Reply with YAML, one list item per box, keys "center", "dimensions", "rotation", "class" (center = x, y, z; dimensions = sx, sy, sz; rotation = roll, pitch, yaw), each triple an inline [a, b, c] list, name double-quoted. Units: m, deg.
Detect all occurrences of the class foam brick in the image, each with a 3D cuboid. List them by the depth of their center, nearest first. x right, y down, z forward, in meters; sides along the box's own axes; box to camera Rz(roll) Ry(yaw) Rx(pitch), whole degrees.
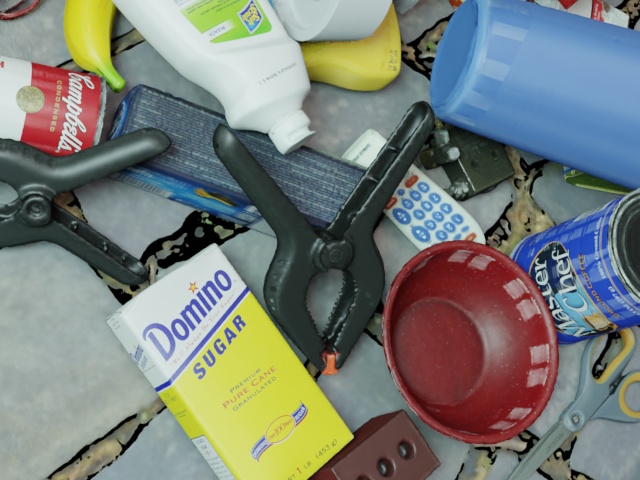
- center: [0.038, 0.171, 0.793]
  dimensions: [0.078, 0.051, 0.053]
  rotation: [-35, 91, -29]
  class: "foam brick"

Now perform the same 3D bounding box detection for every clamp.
- center: [-0.184, -0.037, 0.726]
  dimensions: [0.171, 0.039, 0.120]
  rotation: [13, 109, -21]
  class: "clamp"
- center: [-0.005, 0.001, 0.768]
  dimensions: [0.164, 0.036, 0.210]
  rotation: [-2, 113, -23]
  class: "clamp"

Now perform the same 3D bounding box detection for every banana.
- center: [-0.148, -0.200, 0.819]
  dimensions: [0.069, 0.037, 0.197]
  rotation: [24, 65, -10]
  class: "banana"

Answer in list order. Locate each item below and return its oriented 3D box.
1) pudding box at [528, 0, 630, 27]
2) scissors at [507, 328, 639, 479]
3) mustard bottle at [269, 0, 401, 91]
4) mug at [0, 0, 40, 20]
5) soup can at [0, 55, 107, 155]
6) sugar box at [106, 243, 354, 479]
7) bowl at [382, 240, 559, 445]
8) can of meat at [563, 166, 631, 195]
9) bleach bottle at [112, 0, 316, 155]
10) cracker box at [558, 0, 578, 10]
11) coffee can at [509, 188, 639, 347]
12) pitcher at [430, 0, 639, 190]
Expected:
- center: [0.233, -0.189, 1.000]
  dimensions: [0.113, 0.039, 0.090]
  rotation: [20, 68, -17]
  class: "pudding box"
- center: [0.231, 0.160, 0.909]
  dimensions: [0.096, 0.016, 0.201]
  rotation: [41, 62, -10]
  class: "scissors"
- center: [-0.032, -0.168, 0.855]
  dimensions: [0.191, 0.058, 0.096]
  rotation: [-4, 76, -26]
  class: "mustard bottle"
- center: [-0.240, -0.210, 0.758]
  dimensions: [0.081, 0.093, 0.117]
  rotation: [-44, 135, -20]
  class: "mug"
- center: [-0.207, -0.092, 0.744]
  dimensions: [0.102, 0.069, 0.068]
  rotation: [10, 71, -22]
  class: "soup can"
- center: [-0.064, 0.100, 0.769]
  dimensions: [0.093, 0.048, 0.176]
  rotation: [-37, 94, -29]
  class: "sugar box"
- center: [0.109, 0.084, 0.850]
  dimensions: [0.161, 0.055, 0.162]
  rotation: [7, 72, -24]
  class: "bowl"
- center: [0.269, -0.091, 0.978]
  dimensions: [0.102, 0.058, 0.084]
  rotation: [8, 75, -23]
  class: "can of meat"
- center: [-0.093, -0.167, 0.769]
  dimensions: [0.102, 0.068, 0.251]
  rotation: [-34, 86, -22]
  class: "bleach bottle"
- center: [0.183, -0.326, 0.937]
  dimensions: [0.164, 0.072, 0.213]
  rotation: [37, 36, -24]
  class: "cracker box"
- center: [0.233, 0.026, 0.877]
  dimensions: [0.102, 0.141, 0.103]
  rotation: [7, 72, -24]
  class: "coffee can"
- center: [0.218, -0.124, 0.875]
  dimensions: [0.242, 0.149, 0.145]
  rotation: [15, 89, -12]
  class: "pitcher"
